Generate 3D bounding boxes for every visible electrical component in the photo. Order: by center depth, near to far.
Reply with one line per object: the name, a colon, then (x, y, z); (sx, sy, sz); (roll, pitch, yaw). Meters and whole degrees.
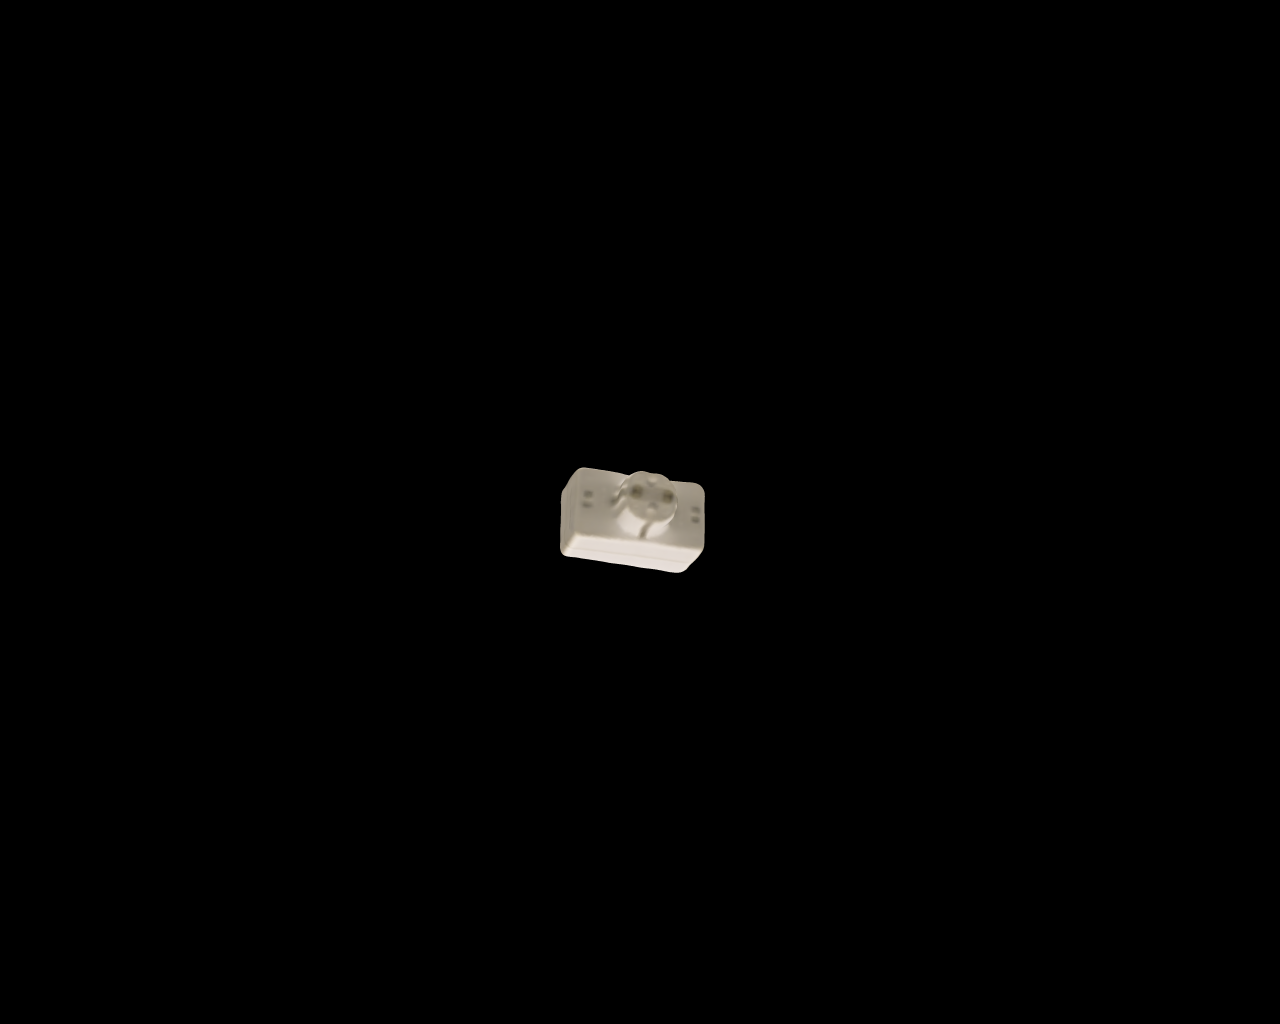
electrical component: (0.001, -0.003, 0.650); (0.083, 0.047, 0.075); (8, -28, -16)
